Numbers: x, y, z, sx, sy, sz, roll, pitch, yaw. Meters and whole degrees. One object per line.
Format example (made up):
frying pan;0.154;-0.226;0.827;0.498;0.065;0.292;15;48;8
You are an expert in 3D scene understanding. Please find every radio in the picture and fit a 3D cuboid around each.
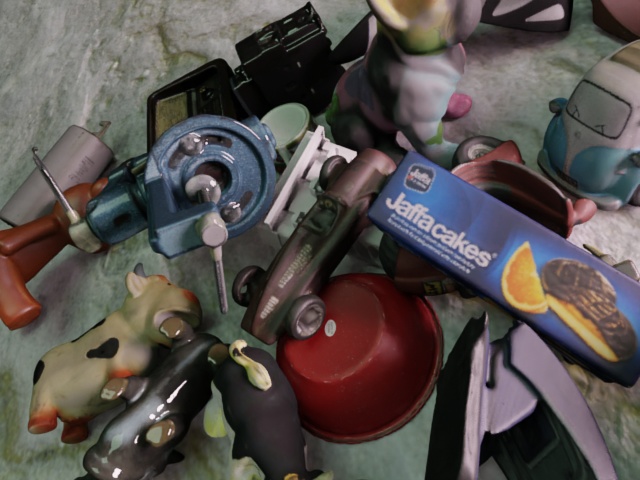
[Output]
radio;-0.148;-0.125;0.690;0.131;0.073;0.230;-25;52;12

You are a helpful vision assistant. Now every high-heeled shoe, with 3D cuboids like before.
high-heeled shoe;0.144;-0.228;0.591;0.249;0.145;0.086;-33;15;16

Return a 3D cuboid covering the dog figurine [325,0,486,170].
dog figurine;0.067;-0.175;0.516;0.192;0.219;0.108;7;59;31

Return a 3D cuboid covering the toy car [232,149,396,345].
toy car;-0.001;-0.001;0.472;0.089;0.053;0.202;26;70;38

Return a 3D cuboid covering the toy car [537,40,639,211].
toy car;0.263;-0.108;0.441;0.162;0.102;0.109;-37;50;4

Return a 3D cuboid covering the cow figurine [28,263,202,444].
cow figurine;-0.207;0.111;0.559;0.195;0.085;0.127;-30;56;8

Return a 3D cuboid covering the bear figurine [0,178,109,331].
bear figurine;-0.334;0.011;0.689;0.196;0.132;0.120;-31;4;-33

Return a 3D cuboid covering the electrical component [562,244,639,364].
electrical component;0.198;0.048;0.409;0.102;0.045;0.078;-30;78;10

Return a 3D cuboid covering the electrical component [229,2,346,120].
electrical component;-0.040;-0.202;0.659;0.134;0.114;0.058;-29;45;8

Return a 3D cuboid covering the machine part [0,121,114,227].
machine part;-0.382;-0.081;0.784;0.079;0.079;0.243;18;67;36

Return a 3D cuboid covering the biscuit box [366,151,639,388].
biscuit box;0.131;0.016;0.376;0.203;0.059;0.063;34;90;18

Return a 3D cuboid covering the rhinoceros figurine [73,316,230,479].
rhinoceros figurine;-0.149;0.159;0.477;0.073;0.112;0.190;28;58;10

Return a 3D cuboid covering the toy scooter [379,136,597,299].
toy scooter;0.145;-0.014;0.457;0.135;0.075;0.184;26;65;37

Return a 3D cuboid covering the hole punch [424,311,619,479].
hole punch;0.121;0.123;0.346;0.092;0.142;0.116;8;52;7

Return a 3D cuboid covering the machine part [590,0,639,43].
machine part;0.315;-0.260;0.451;0.087;0.201;0.201;-33;49;0

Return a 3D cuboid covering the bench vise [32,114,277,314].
bench vise;-0.131;-0.037;0.483;0.224;0.128;0.241;-18;26;-10

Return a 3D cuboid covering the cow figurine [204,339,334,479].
cow figurine;-0.035;0.158;0.408;0.068;0.098;0.167;-8;39;-27
